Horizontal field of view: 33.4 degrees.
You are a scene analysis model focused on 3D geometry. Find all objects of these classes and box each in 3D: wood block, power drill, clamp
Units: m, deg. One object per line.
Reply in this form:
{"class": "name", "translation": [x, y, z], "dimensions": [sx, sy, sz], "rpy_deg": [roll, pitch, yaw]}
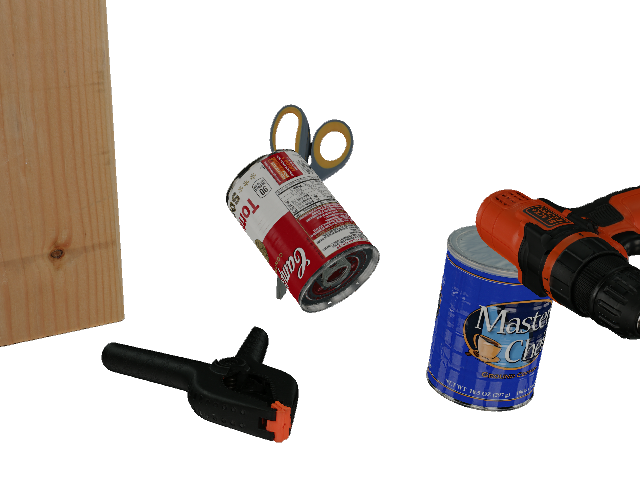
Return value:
{"class": "wood block", "translation": [-0.173, -0.054, 0.610], "dimensions": [0.090, 0.206, 0.090], "rpy_deg": [-11, 26, -27]}
{"class": "power drill", "translation": [0.227, -0.001, 0.739], "dimensions": [0.187, 0.057, 0.185], "rpy_deg": [-12, 29, -20]}
{"class": "clamp", "translation": [-0.074, 0.119, 0.931], "dimensions": [0.164, 0.036, 0.210], "rpy_deg": [-8, 18, -36]}

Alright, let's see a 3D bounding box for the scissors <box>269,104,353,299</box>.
{"class": "scissors", "translation": [-0.007, -0.043, 1.098], "dimensions": [0.096, 0.202, 0.016], "rpy_deg": [-5, -10, -4]}

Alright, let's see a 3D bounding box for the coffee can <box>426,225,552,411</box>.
{"class": "coffee can", "translation": [0.157, 0.069, 0.976], "dimensions": [0.103, 0.140, 0.103], "rpy_deg": [5, 23, -3]}

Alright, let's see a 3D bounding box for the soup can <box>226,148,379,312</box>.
{"class": "soup can", "translation": [-0.014, -0.009, 0.767], "dimensions": [0.068, 0.102, 0.068], "rpy_deg": [-30, -25, -16]}
